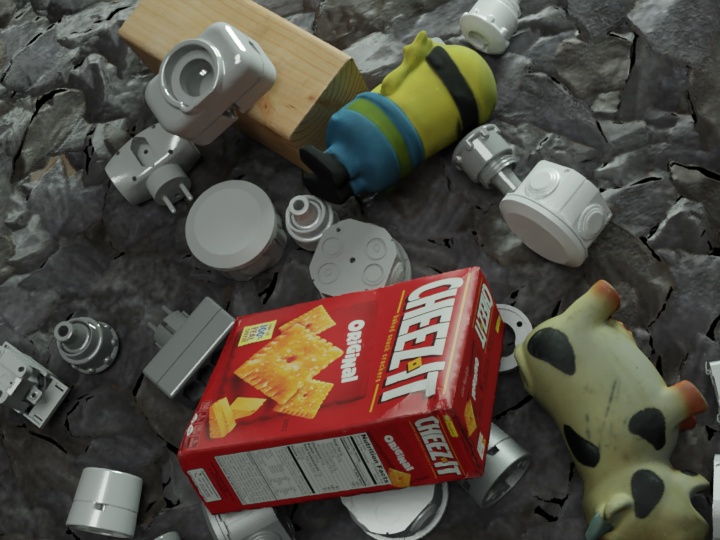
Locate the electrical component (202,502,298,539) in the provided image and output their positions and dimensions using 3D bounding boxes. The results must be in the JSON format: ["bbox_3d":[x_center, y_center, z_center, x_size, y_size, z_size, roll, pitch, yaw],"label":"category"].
[{"bbox_3d":[-0.086,0.193,0.833,0.051,0.080,0.080,-27,67,-2],"label":"electrical component"}]

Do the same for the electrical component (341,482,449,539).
[{"bbox_3d":[0.026,0.168,0.827,0.080,0.051,0.080,-5,70,13],"label":"electrical component"}]

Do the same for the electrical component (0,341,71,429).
[{"bbox_3d":[-0.298,0.096,0.930,0.081,0.064,0.042,30,82,21],"label":"electrical component"}]

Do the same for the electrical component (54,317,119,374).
[{"bbox_3d":[-0.241,0.061,0.928,0.048,0.062,0.048,-5,70,13],"label":"electrical component"}]

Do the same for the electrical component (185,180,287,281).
[{"bbox_3d":[-0.106,-0.033,0.931,0.080,0.051,0.080,-5,70,13],"label":"electrical component"}]

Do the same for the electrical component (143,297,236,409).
[{"bbox_3d":[-0.149,0.060,0.913,0.076,0.047,0.083,38,84,23],"label":"electrical component"}]

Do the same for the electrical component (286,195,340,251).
[{"bbox_3d":[-0.043,-0.043,0.912,0.043,0.062,0.043,-5,70,13],"label":"electrical component"}]

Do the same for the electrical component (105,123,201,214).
[{"bbox_3d":[-0.179,-0.085,0.973,0.077,0.043,0.079,-37,66,0],"label":"electrical component"}]

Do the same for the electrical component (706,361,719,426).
[{"bbox_3d":[0.291,0.087,0.791,0.064,0.042,0.081,-13,68,14],"label":"electrical component"}]

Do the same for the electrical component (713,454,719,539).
[{"bbox_3d":[0.273,0.167,0.748,0.051,0.080,0.080,0,71,20],"label":"electrical component"}]

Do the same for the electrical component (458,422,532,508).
[{"bbox_3d":[0.095,0.144,0.816,0.055,0.055,0.047,-46,63,-4],"label":"electrical component"}]

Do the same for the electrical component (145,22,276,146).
[{"bbox_3d":[-0.124,-0.152,0.875,0.095,0.059,0.053,-39,70,14],"label":"electrical component"}]

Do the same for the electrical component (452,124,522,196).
[{"bbox_3d":[0.111,-0.087,0.898,0.048,0.048,0.062,-38,73,-1],"label":"electrical component"}]

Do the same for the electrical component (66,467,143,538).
[{"bbox_3d":[-0.207,0.190,0.880,0.055,0.055,0.047,4,69,16],"label":"electrical component"}]

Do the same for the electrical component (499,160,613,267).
[{"bbox_3d":[0.155,-0.044,0.852,0.080,0.080,0.051,35,78,23],"label":"electrical component"}]

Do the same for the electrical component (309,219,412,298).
[{"bbox_3d":[0.000,0.000,0.892,0.080,0.051,0.080,-5,70,13],"label":"electrical component"}]

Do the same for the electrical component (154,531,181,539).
[{"bbox_3d":[-0.147,0.242,0.850,0.045,0.045,0.055,-42,67,-2],"label":"electrical component"}]

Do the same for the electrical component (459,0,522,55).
[{"bbox_3d":[0.121,-0.223,0.943,0.048,0.048,0.062,31,75,22],"label":"electrical component"}]
